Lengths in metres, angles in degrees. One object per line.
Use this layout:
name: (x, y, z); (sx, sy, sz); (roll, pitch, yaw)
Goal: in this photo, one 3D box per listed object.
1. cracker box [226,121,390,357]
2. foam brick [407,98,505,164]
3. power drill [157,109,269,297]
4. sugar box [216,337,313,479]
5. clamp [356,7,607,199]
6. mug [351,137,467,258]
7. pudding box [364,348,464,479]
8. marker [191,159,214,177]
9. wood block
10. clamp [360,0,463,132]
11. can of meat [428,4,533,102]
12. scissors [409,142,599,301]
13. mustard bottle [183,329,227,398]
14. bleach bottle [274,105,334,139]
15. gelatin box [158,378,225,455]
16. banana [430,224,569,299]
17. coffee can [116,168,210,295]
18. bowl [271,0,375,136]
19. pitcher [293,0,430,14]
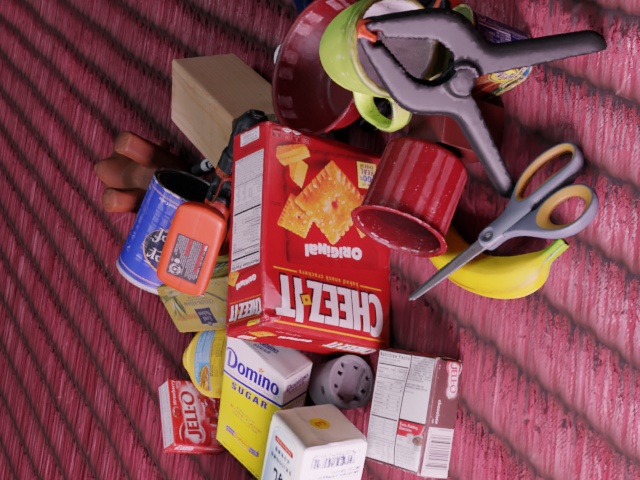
cracker box: (-0.007, 0.001, 1.087); (0.072, 0.163, 0.213); (-21, 62, 49)
foam brick: (0.128, -0.106, 1.005); (0.051, 0.078, 0.053); (-3, 78, 53)
power drill: (-0.109, -0.037, 1.158); (0.187, 0.057, 0.185); (-61, -9, -63)
sugar box: (-0.063, 0.175, 1.145); (0.093, 0.048, 0.176); (36, 138, 30)
clamp: (0.132, -0.149, 0.925); (0.165, 0.210, 0.036); (-56, 13, 18)
mug: (0.085, -0.037, 0.993); (0.117, 0.093, 0.081); (96, -164, -70)
pudding box: (0.087, 0.163, 1.015); (0.090, 0.039, 0.113); (2, 80, 57)
marker: (-0.138, -0.108, 1.437); (0.121, 0.020, 0.020); (-21, 63, 51)
wood block: (-0.108, -0.154, 1.328); (0.206, 0.090, 0.090); (46, 139, 50)
clamp: (0.096, -0.170, 1.106); (0.120, 0.039, 0.171); (25, 99, 50)
can of meat: (0.138, -0.170, 1.004); (0.102, 0.083, 0.057); (-24, 61, 50)
scissors: (0.164, 0.003, 0.926); (0.202, 0.016, 0.096); (-50, 40, 10)
mustard bottle: (-0.112, 0.143, 1.288); (0.192, 0.058, 0.096); (-9, 75, 53)
bleach bottle: (-0.014, -0.061, 1.194); (0.068, 0.102, 0.251); (-20, 56, 49)
gelatin box: (-0.158, 0.219, 1.317); (0.030, 0.073, 0.089); (-41, 49, 42)
banana: (0.146, 0.014, 0.983); (0.198, 0.037, 0.069); (20, 74, 53)
coffee can: (-0.198, -0.010, 1.419); (0.103, 0.102, 0.140); (50, 120, 49)
bowl: (0.018, -0.180, 1.142); (0.162, 0.055, 0.162); (-19, 66, 48)
pitcher: (0.031, -0.313, 1.179); (0.243, 0.149, 0.145); (31, 88, 51)
